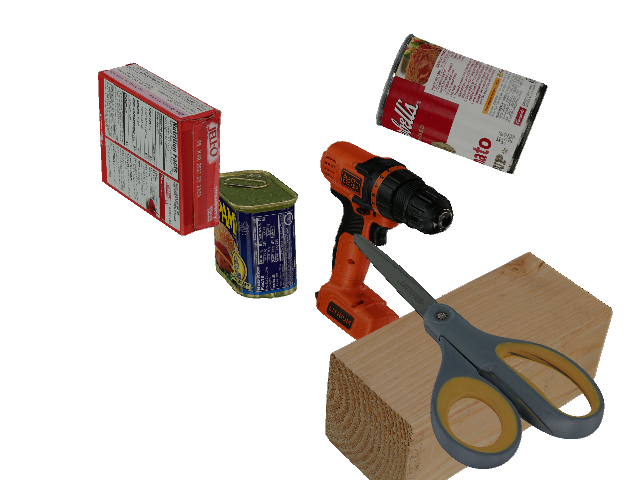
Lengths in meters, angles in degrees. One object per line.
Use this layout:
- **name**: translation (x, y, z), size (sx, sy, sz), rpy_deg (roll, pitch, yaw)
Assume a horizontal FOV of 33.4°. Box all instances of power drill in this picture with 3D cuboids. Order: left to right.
- **power drill**: translation (0.059, 0.009, 1.081), size (0.057, 0.188, 0.185), rpy_deg (-8, 27, -32)

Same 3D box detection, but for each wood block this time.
- **wood block**: translation (0.112, 0.100, 0.810), size (0.205, 0.090, 0.091), rpy_deg (-24, 44, -31)

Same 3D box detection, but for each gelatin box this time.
- **gelatin box**: translation (-0.094, -0.054, 0.620), size (0.030, 0.073, 0.089), rpy_deg (-22, 38, -37)

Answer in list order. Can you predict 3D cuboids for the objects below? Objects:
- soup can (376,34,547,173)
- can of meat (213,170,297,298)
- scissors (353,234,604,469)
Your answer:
- **soup can**: translation (0.098, -0.095, 0.745), size (0.102, 0.068, 0.068), rpy_deg (22, 3, 8)
- **can of meat**: translation (-0.057, -0.006, 0.903), size (0.057, 0.084, 0.102), rpy_deg (-9, 21, -20)
- **scissors**: translation (0.060, 0.059, 0.591), size (0.096, 0.016, 0.202), rpy_deg (-34, 46, -30)
